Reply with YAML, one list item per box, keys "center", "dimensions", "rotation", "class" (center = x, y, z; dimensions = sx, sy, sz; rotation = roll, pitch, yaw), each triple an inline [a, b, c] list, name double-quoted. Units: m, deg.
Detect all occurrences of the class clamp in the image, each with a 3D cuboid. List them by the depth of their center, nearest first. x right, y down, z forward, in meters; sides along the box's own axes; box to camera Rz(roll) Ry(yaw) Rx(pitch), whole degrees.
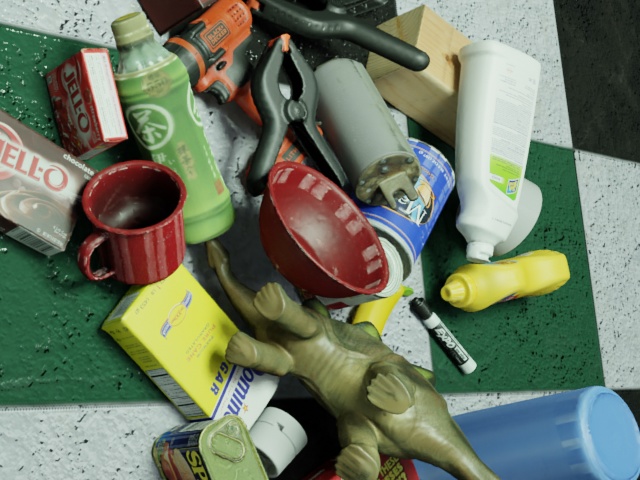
- center: [-0.040, -0.123, 1.096]
  dimensions: [0.120, 0.039, 0.171]
  rotation: [-17, 92, -44]
  class: "clamp"
- center: [0.015, -0.263, 1.231]
  dimensions: [0.209, 0.036, 0.164]
  rotation: [10, 37, -17]
  class: "clamp"

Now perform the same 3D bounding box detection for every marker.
- center: [0.148, 0.114, 1.288]
  dimensions: [0.121, 0.020, 0.020]
  rotation: [50, 51, -20]
  class: "marker"

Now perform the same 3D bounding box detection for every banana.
- center: [0.060, 0.111, 1.197]
  dimensions: [0.069, 0.037, 0.197]
  rotation: [43, 53, -25]
  class: "banana"

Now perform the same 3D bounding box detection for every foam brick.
- center: [-0.140, -0.255, 1.093]
  dimensions: [0.051, 0.078, 0.052]
  rotation: [57, 47, -13]
  class: "foam brick"

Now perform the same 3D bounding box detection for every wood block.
- center: [0.163, -0.193, 1.340]
  dimensions: [0.205, 0.090, 0.090]
  rotation: [30, 61, -33]
  class: "wood block"

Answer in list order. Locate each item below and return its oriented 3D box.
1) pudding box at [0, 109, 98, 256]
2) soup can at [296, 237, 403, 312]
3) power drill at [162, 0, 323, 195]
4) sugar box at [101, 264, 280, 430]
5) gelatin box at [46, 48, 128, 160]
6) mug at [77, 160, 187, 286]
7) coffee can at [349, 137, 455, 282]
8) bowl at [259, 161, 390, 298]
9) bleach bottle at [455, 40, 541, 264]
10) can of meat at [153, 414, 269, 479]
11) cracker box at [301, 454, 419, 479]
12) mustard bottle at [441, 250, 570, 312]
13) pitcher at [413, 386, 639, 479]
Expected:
- center: [-0.265, -0.050, 0.949]
  dimensions: [0.113, 0.039, 0.090]
  rotation: [35, 56, -30]
  class: "pudding box"
- center: [0.031, 0.038, 1.146]
  dimensions: [0.068, 0.102, 0.068]
  rotation: [14, 69, -39]
  class: "soup can"
- center: [-0.094, -0.140, 1.116]
  dimensions: [0.187, 0.057, 0.184]
  rotation: [53, 54, -19]
  class: "power drill"
- center: [-0.120, 0.110, 1.030]
  dimensions: [0.176, 0.048, 0.093]
  rotation: [49, 51, -19]
  class: "sugar box"
- center: [-0.217, -0.125, 0.989]
  dimensions: [0.030, 0.073, 0.089]
  rotation: [-12, 87, -42]
  class: "gelatin box"
- center: [-0.173, -0.006, 0.972]
  dimensions: [0.117, 0.093, 0.081]
  rotation: [-45, 152, -34]
  class: "mug"
- center: [0.082, -0.034, 1.213]
  dimensions: [0.102, 0.103, 0.140]
  rotation: [47, 51, -22]
  class: "coffee can"
- center: [-0.007, 0.001, 1.042]
  dimensions: [0.162, 0.055, 0.162]
  rotation: [37, 27, -23]
  class: "bowl"
- center: [0.197, -0.099, 1.255]
  dimensions: [0.102, 0.068, 0.251]
  rotation: [16, 78, -32]
  class: "bleach bottle"
- center: [-0.101, 0.217, 0.990]
  dimensions: [0.057, 0.084, 0.102]
  rotation: [-26, 96, -43]
  class: "can of meat"
- center: [0.052, 0.332, 1.105]
  dimensions: [0.163, 0.072, 0.214]
  rotation: [-25, 94, -44]
  class: "cracker box"
- center: [0.216, 0.052, 1.313]
  dimensions: [0.191, 0.096, 0.058]
  rotation: [-8, 86, -43]
  class: "mustard bottle"
- center: [0.228, 0.233, 1.173]
  dimensions: [0.144, 0.243, 0.149]
  rotation: [24, 56, -34]
  class: "pitcher"
